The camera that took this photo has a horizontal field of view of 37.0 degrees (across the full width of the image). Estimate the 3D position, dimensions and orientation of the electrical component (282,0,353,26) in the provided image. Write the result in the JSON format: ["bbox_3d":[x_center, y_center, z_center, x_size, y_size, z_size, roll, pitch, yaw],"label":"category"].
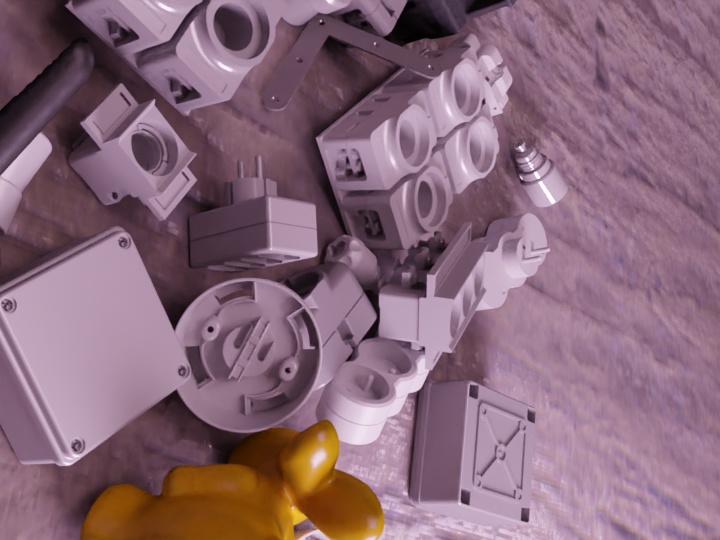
[{"bbox_3d":[-0.037,-0.225,0.862,0.045,0.055,0.045,13,72,-47],"label":"electrical component"}]

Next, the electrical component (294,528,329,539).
[{"bbox_3d":[-0.038,0.230,0.755,0.099,0.064,0.099,13,72,-47],"label":"electrical component"}]

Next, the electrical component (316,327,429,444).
[{"bbox_3d":[0.010,0.097,0.845,0.138,0.052,0.073,-39,155,-57],"label":"electrical component"}]

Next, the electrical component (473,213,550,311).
[{"bbox_3d":[0.142,-0.010,1.007,0.138,0.074,0.052,-39,111,-46],"label":"electrical component"}]

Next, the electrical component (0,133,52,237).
[{"bbox_3d":[-0.214,-0.053,0.632,0.044,0.044,0.065,35,61,-39],"label":"electrical component"}]

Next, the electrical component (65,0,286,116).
[{"bbox_3d":[-0.093,-0.210,0.710,0.105,0.060,0.186,43,61,-33],"label":"electrical component"}]

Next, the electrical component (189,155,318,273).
[{"bbox_3d":[-0.076,-0.042,0.755,0.047,0.083,0.075,7,76,-48],"label":"electrical component"}]

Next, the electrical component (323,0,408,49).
[{"bbox_3d":[0.006,-0.244,0.919,0.055,0.050,0.089,49,49,-31],"label":"electrical component"}]

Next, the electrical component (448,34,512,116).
[{"bbox_3d":[0.105,-0.173,1.013,0.078,0.058,0.057,57,42,-24],"label":"electrical component"}]

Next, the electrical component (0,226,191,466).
[{"bbox_3d":[-0.172,0.045,0.647,0.109,0.056,0.108,-36,109,-47],"label":"electrical component"}]

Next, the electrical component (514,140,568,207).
[{"bbox_3d":[0.180,-0.099,1.096,0.078,0.040,0.040,52,48,-29],"label":"electrical component"}]

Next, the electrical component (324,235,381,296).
[{"bbox_3d":[0.000,0.000,0.872,0.061,0.035,0.035,43,52,-38],"label":"electrical component"}]

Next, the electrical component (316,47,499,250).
[{"bbox_3d":[0.051,-0.107,0.918,0.186,0.060,0.105,-46,127,-44],"label":"electrical component"}]

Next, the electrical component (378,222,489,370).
[{"bbox_3d":[0.059,0.016,0.865,0.121,0.063,0.078,-49,142,-61],"label":"electrical component"}]

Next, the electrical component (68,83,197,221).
[{"bbox_3d":[-0.149,-0.073,0.693,0.081,0.064,0.042,55,45,-26],"label":"electrical component"}]

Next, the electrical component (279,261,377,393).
[{"bbox_3d":[-0.037,0.039,0.805,0.059,0.054,0.095,59,44,-22],"label":"electrical component"}]

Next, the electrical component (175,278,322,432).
[{"bbox_3d":[-0.074,0.054,0.723,0.064,0.099,0.099,-78,154,-85],"label":"electrical component"}]

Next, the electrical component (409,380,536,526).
[{"bbox_3d":[0.100,0.160,0.935,0.109,0.056,0.108,26,63,-43],"label":"electrical component"}]
